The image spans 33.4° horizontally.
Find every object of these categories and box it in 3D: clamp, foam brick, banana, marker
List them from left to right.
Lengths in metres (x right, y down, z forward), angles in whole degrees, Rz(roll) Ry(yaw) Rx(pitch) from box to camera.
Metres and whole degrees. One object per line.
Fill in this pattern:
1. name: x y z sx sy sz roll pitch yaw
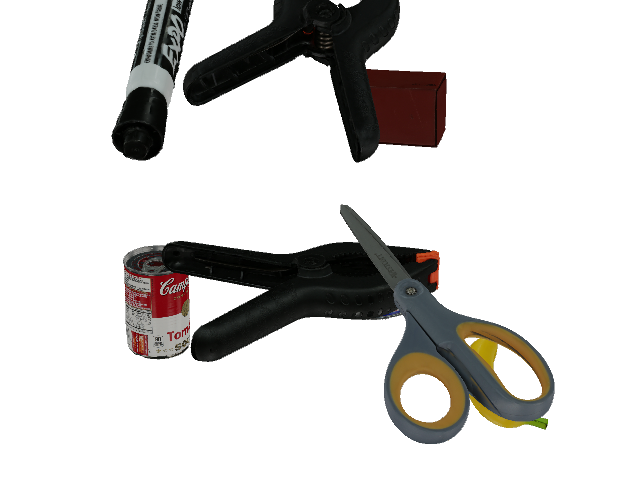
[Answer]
1. marker: -0.064 -0.074 0.423 0.020 0.020 0.121 0 44 2
2. clamp: -0.015 0.028 0.798 0.209 0.036 0.165 -9 26 -20
3. clamp: 0.009 -0.120 0.654 0.120 0.171 0.039 31 -29 8
4. foam brick: 0.065 -0.112 0.902 0.078 0.051 0.053 5 26 14
5. banana: 0.203 0.169 1.265 0.069 0.037 0.198 10 24 -15

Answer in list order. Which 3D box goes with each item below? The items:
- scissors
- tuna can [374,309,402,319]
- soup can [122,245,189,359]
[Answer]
1. scissors: 0.042 0.045 0.602 0.096 0.016 0.202 -30 46 -25
2. tuna can: 0.047 0.043 1.010 0.086 0.034 0.086 -1 19 0
3. soup can: -0.172 0.065 1.123 0.068 0.102 0.068 2 23 -1
